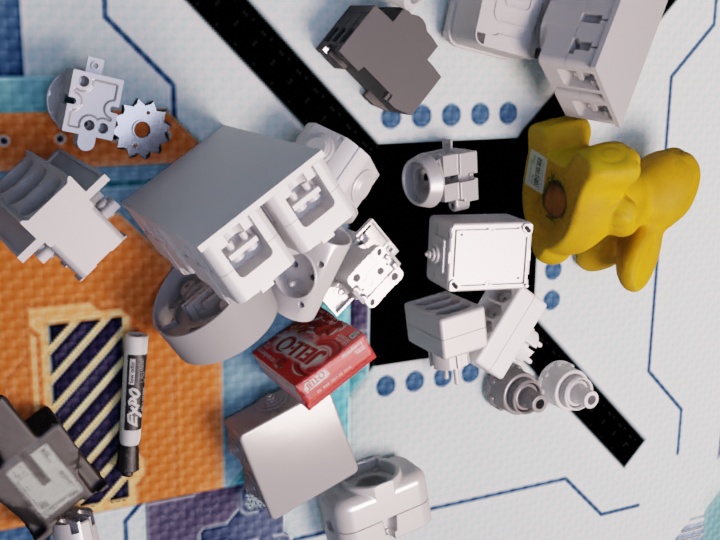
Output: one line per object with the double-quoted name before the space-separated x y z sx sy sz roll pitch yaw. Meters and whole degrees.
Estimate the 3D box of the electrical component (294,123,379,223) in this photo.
"electrical component" -0.028 -0.078 0.882 0.080 0.080 0.051 40 76 -29

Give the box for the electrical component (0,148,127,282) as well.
"electrical component" -0.217 -0.040 0.766 0.078 0.121 0.063 -46 121 -11

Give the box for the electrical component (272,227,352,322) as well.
"electrical component" -0.056 -0.010 0.888 0.044 0.079 0.077 -20 141 -58

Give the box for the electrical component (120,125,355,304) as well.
"electrical component" -0.093 -0.043 0.793 0.105 0.186 0.060 -40 117 -14

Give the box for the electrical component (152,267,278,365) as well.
"electrical component" -0.116 0.025 0.850 0.099 0.099 0.064 -37 122 -16

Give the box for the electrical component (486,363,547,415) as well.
"electrical component" 0.155 0.119 1.035 0.048 0.062 0.048 -7 106 -27

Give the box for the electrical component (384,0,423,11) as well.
"electrical component" 0.040 -0.280 0.880 0.138 0.074 0.052 -57 164 -20

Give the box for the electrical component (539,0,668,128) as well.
"electrical component" 0.222 -0.236 0.949 0.105 0.060 0.186 42 68 -58

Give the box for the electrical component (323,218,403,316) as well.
"electrical component" 0.000 0.000 0.924 0.081 0.064 0.042 -47 118 -10

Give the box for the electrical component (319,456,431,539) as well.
"electrical component" 0.013 0.212 0.987 0.095 0.054 0.059 -18 110 -23

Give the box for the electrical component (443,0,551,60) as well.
"electrical component" 0.125 -0.244 0.935 0.078 0.057 0.113 8 98 -29

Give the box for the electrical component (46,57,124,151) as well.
"electrical component" -0.203 -0.123 0.791 0.048 0.055 0.066 9 97 -29

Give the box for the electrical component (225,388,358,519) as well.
"electrical component" -0.061 0.152 0.936 0.100 0.048 0.099 -27 113 -20

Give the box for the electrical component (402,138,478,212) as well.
"electrical component" 0.071 -0.082 0.953 0.055 0.048 0.066 -13 108 -33

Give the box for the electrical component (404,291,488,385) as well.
"electrical component" 0.080 0.067 0.981 0.047 0.066 0.076 -16 109 -24

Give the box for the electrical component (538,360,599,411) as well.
"electrical component" 0.209 0.119 1.064 0.048 0.062 0.048 -7 105 -26

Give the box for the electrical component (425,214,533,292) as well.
"electrical component" 0.100 -0.018 0.978 0.096 0.061 0.061 -2 103 -19

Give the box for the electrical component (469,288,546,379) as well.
"electrical component" 0.144 0.063 1.024 0.076 0.047 0.083 35 85 -30

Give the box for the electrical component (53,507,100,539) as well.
"electrical component" -0.229 0.220 0.870 0.040 0.040 0.046 -13 103 -25
